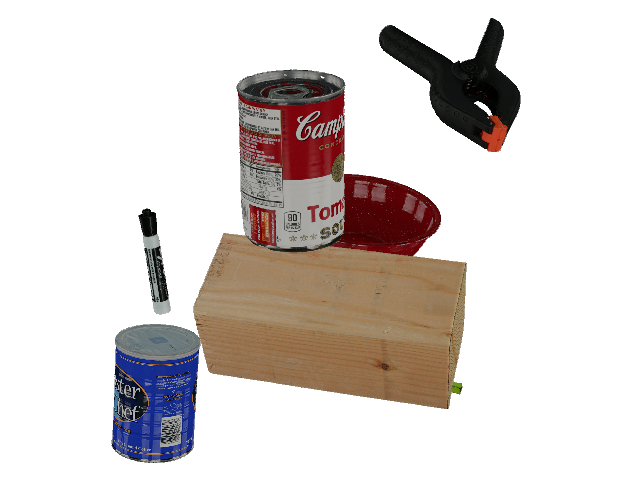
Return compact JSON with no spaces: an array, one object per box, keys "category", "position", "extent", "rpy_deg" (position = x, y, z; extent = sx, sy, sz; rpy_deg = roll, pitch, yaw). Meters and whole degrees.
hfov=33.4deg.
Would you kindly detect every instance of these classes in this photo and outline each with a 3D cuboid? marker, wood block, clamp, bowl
[{"category":"marker","position":[-0.182,0.023,1.172],"extent":[0.020,0.121,0.020],"rpy_deg":[-5,21,2]},{"category":"wood block","position":[0.011,0.066,0.884],"extent":[0.206,0.090,0.091],"rpy_deg":[7,-42,12]},{"category":"clamp","position":[0.119,-0.145,0.951],"extent":[0.120,0.039,0.171],"rpy_deg":[-5,44,-3]},{"category":"bowl","position":[0.038,-0.011,1.083],"extent":[0.162,0.055,0.162],"rpy_deg":[5,28,-3]}]

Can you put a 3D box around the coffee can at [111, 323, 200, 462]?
[{"category":"coffee can","position":[-0.202,0.185,1.307],"extent":[0.103,0.140,0.103],"rpy_deg":[5,16,-2]}]

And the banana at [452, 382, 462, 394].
[{"category":"banana","position":[0.093,0.128,1.232],"extent":[0.069,0.037,0.198],"rpy_deg":[7,23,-22]}]

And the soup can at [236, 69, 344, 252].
[{"category":"soup can","position":[-0.018,-0.051,0.684],"extent":[0.068,0.102,0.068],"rpy_deg":[-1,24,0]}]
